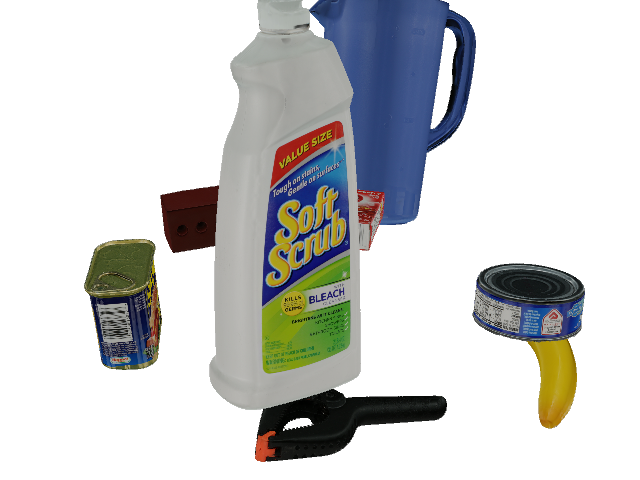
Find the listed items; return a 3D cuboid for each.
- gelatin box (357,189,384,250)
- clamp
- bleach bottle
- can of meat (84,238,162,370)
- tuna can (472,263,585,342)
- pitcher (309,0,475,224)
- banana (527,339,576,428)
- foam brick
[{"bbox_3d":[0.007,-0.023,0.942,0.089,0.030,0.073,7,25,11],"label":"gelatin box"},{"bbox_3d":[0.018,0.170,1.068,0.165,0.036,0.209,22,30,27],"label":"clamp"},{"bbox_3d":[-0.026,-0.025,0.671,0.102,0.251,0.068,-13,23,-27],"label":"bleach bottle"},{"bbox_3d":[-0.177,0.059,0.980,0.057,0.084,0.102,-4,26,-2],"label":"can of meat"},{"bbox_3d":[0.165,0.047,0.843,0.086,0.034,0.086,2,19,-1],"label":"tuna can"},{"bbox_3d":[0.071,-0.143,1.148,0.149,0.243,0.144,8,10,25],"label":"pitcher"},{"bbox_3d":[0.235,0.124,1.137,0.069,0.037,0.198,-25,34,3],"label":"banana"},{"bbox_3d":[-0.138,-0.025,1.210,0.078,0.053,0.051,-11,29,-11],"label":"foam brick"}]
